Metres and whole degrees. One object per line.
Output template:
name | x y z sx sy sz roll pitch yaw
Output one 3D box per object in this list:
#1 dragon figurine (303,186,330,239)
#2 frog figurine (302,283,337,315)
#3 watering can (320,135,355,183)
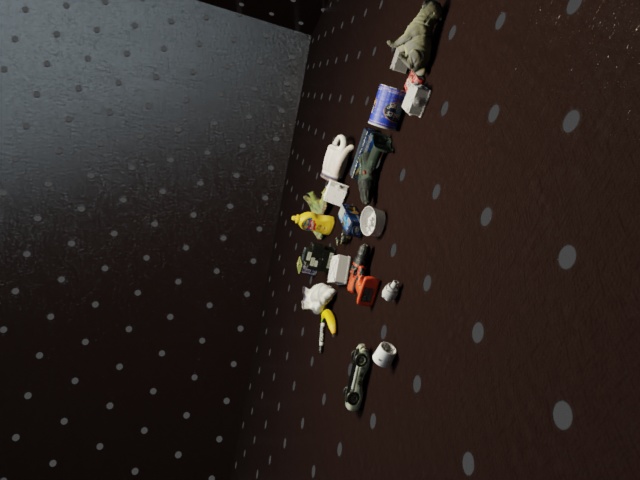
dragon figurine | 0.008 -0.125 2.478 0.409 0.122 0.243 166 99 -77
frog figurine | 0.012 0.234 2.118 0.158 0.121 0.140 -20 28 29
watering can | 0.081 -0.355 2.304 0.352 0.104 0.222 -119 42 -71
